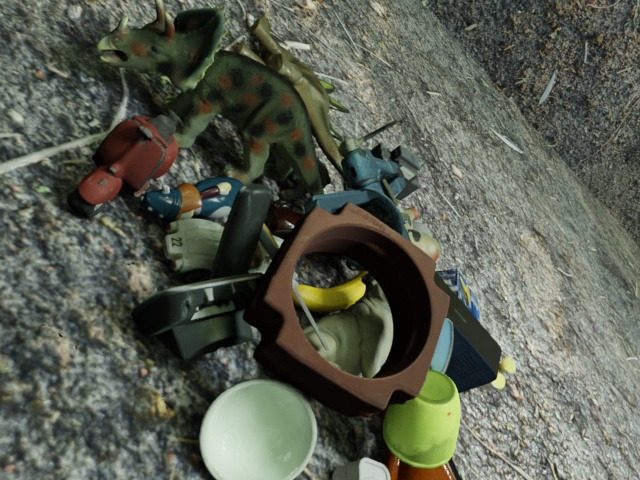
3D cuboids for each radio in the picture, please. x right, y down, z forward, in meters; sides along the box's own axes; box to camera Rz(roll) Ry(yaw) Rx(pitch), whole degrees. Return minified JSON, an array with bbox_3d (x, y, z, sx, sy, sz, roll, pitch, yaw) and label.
[{"bbox_3d":[0.176,0.147,0.882,0.229,0.131,0.073,49,34,-6],"label":"radio"}]

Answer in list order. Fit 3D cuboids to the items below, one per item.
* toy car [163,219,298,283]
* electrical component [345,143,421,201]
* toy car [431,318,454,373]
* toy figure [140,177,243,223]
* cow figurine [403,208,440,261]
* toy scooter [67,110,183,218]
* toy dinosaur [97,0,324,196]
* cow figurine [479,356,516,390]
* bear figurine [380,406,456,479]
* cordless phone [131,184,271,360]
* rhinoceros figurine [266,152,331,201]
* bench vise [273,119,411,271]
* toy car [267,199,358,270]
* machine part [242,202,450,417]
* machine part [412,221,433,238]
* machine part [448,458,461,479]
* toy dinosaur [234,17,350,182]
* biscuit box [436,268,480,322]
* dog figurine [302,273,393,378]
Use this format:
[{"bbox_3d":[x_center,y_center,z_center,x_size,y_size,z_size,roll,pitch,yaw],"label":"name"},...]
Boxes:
[{"bbox_3d":[-0.114,0.021,0.714,0.201,0.056,0.073,14,50,-44],"label":"toy car"},{"bbox_3d":[0.132,-0.127,1.071,0.114,0.134,0.058,29,42,-35],"label":"electrical component"},{"bbox_3d":[0.121,0.166,0.809,0.102,0.162,0.109,63,37,-50],"label":"toy car"},{"bbox_3d":[-0.165,-0.053,0.710,0.058,0.064,0.154,42,34,22],"label":"toy figure"},{"bbox_3d":[0.122,-0.014,0.951,0.195,0.085,0.127,29,37,22],"label":"cow figurine"},{"bbox_3d":[-0.215,-0.107,0.640,0.075,0.135,0.184,42,34,-13],"label":"toy scooter"},{"bbox_3d":[-0.101,-0.189,0.771,0.404,0.192,0.131,28,40,-18],"label":"toy dinosaur"},{"bbox_3d":[0.261,0.203,0.979,0.167,0.098,0.068,42,62,-1],"label":"cow figurine"},{"bbox_3d":[0.142,0.278,0.732,0.120,0.132,0.196,15,54,-20],"label":"bear figurine"},{"bbox_3d":[-0.116,0.026,0.593,0.089,0.184,0.146,29,19,31],"label":"cordless phone"},{"bbox_3d":[-0.056,-0.156,0.894,0.190,0.112,0.073,56,36,-5],"label":"rhinoceros figurine"},{"bbox_3d":[0.052,-0.048,0.771,0.240,0.129,0.223,-13,90,-50],"label":"bench vise"},{"bbox_3d":[-0.002,-0.003,0.873,0.202,0.053,0.089,21,25,-41],"label":"toy car"},{"bbox_3d":[0.031,0.077,0.603,0.201,0.087,0.201,33,57,-8],"label":"machine part"},{"bbox_3d":[0.168,0.040,1.016,0.079,0.079,0.243,42,37,-16],"label":"machine part"},{"bbox_3d":[0.187,0.326,0.823,0.084,0.039,0.139,7,53,-57],"label":"machine part"},{"bbox_3d":[-0.035,-0.267,1.007,0.198,0.105,0.472,16,44,-44],"label":"toy dinosaur"},{"bbox_3d":[0.249,0.114,0.993,0.202,0.063,0.059,41,46,-56],"label":"biscuit box"},{"bbox_3d":[0.035,0.111,0.719,0.172,0.121,0.190,24,57,-15],"label":"dog figurine"}]
